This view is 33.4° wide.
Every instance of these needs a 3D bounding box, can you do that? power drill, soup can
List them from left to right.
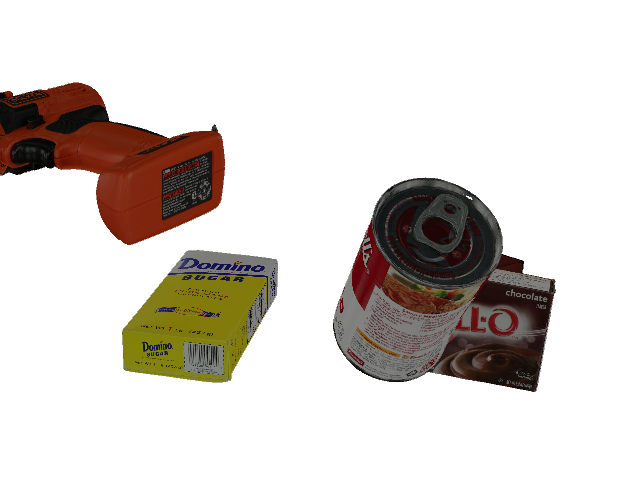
[{"bbox_3d":[-0.173,-0.055,0.714,0.188,0.057,0.184,20,32,31],"label":"power drill"},{"bbox_3d":[0.049,0.024,0.573,0.068,0.068,0.102,0,-35,-14],"label":"soup can"}]

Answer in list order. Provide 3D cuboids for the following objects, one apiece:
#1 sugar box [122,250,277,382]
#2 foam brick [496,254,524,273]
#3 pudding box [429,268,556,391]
[{"bbox_3d":[-0.102,0.062,0.947,0.093,0.048,0.176,6,25,9],"label":"sugar box"},{"bbox_3d":[0.165,0.054,1.068,0.051,0.078,0.053,-12,20,-37],"label":"foam brick"},{"bbox_3d":[0.129,0.067,0.872,0.113,0.090,0.039,9,23,10],"label":"pudding box"}]
